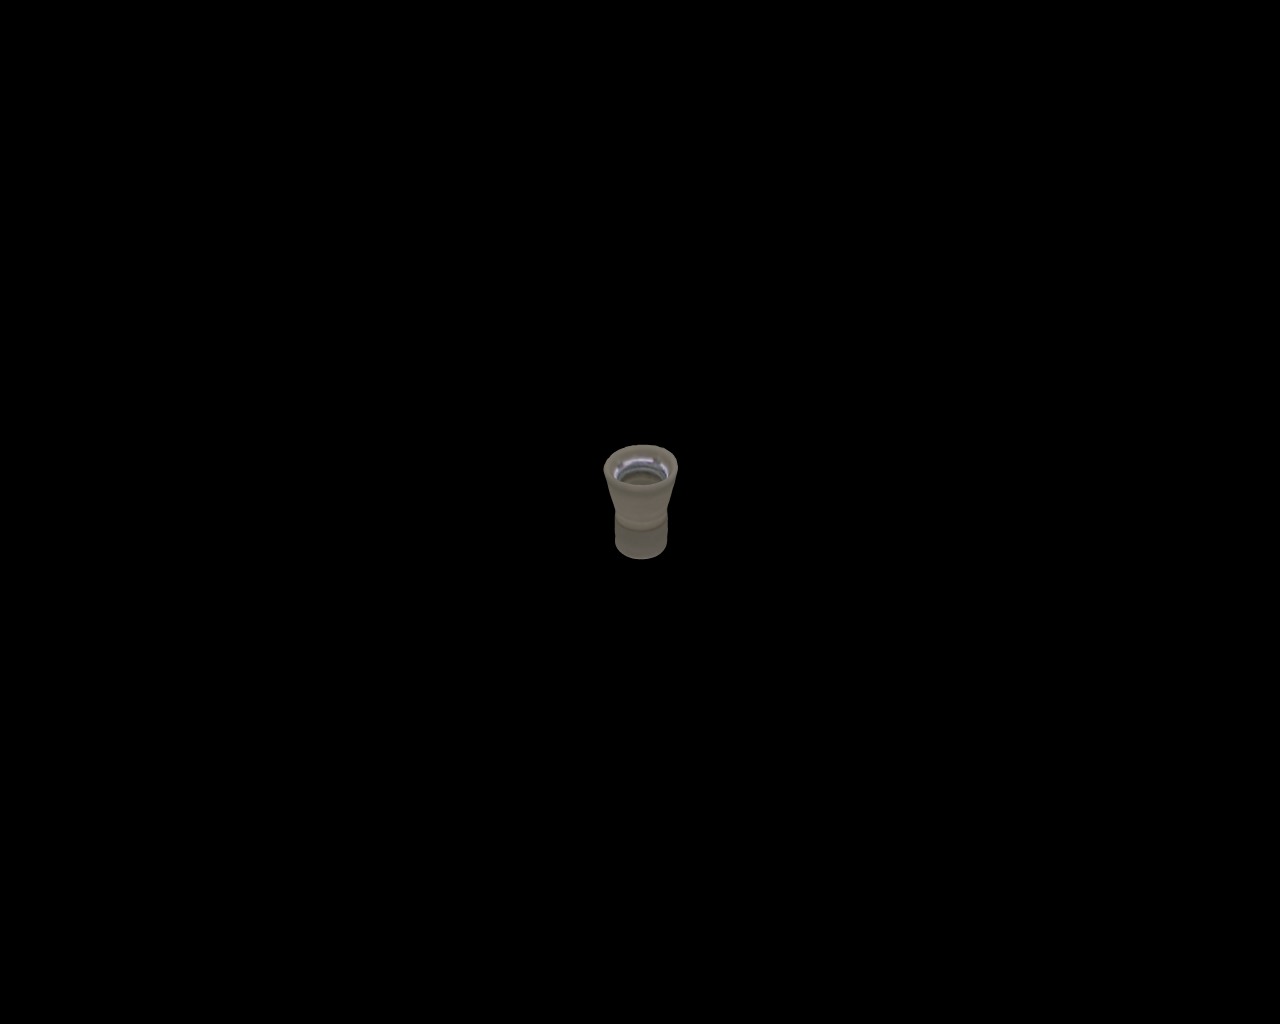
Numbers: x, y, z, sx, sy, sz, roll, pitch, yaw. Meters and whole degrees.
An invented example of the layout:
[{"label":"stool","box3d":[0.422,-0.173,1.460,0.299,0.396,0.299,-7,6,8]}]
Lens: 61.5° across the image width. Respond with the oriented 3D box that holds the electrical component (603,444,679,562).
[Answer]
[{"label":"electrical component","box3d":[0.001,-0.003,0.650,0.044,0.065,0.044,0,38,0]}]
